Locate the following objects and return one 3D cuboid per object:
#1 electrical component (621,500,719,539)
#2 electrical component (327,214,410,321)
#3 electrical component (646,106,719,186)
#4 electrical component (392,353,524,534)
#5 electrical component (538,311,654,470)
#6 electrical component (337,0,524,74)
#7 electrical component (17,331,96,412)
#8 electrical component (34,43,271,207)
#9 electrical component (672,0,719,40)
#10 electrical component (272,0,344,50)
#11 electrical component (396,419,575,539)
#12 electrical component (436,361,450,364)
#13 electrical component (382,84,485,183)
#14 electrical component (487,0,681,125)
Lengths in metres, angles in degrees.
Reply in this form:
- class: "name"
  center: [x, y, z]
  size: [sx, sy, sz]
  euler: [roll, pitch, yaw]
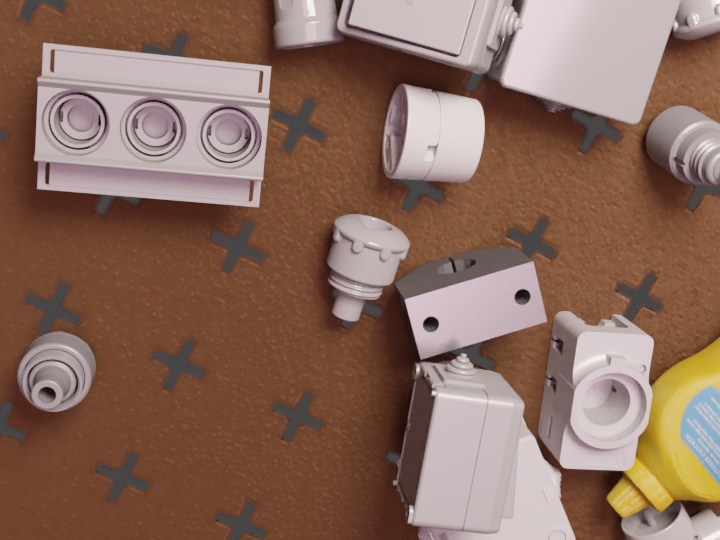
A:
- class: "electrical component"
  center: [0.228, 0.187, 0.728]
  size: [0.079, 0.043, 0.077]
  euler: [-29, 106, -1]
- class: "electrical component"
  center: [0.000, 0.000, 0.651]
  size: [0.048, 0.048, 0.062]
  euler: [15, 107, -11]
- class: "electrical component"
  center: [0.205, -0.071, 0.648]
  size: [0.040, 0.078, 0.040]
  euler: [-6, 117, -13]
- class: "electrical component"
  center: [0.060, 0.096, 0.622]
  size: [0.061, 0.061, 0.096]
  euler: [8, 100, -8]
- class: "electrical component"
  center: [0.150, 0.078, 0.684]
  size: [0.050, 0.055, 0.089]
  euler: [4, 103, -9]
- class: "electrical component"
  center: [0.043, -0.148, 0.594]
  size: [0.096, 0.061, 0.061]
  euler: [19, 101, 14]
- class: "electrical component"
  center: [-0.179, 0.063, 0.631]
  size: [0.043, 0.062, 0.043]
  euler: [-2, 103, -8]
- class: "electrical component"
  center: [-0.115, -0.082, 0.604]
  size: [0.121, 0.063, 0.078]
  euler: [4, 103, -9]
- class: "electrical component"
  center: [0.203, -0.171, 0.638]
  size: [0.048, 0.048, 0.062]
  euler: [-19, 96, -3]
- class: "electrical component"
  center: [-0.032, -0.151, 0.612]
  size: [0.040, 0.040, 0.046]
  euler: [-9, 99, -6]
- class: "electrical component"
  center: [0.082, 0.149, 0.696]
  size: [0.100, 0.048, 0.099]
  euler: [-24, 106, -2]
- class: "electrical component"
  center: [0.058, 0.083, 0.677]
  size: [0.040, 0.046, 0.040]
  euler: [-2, 104, -8]
- class: "electrical component"
  center: [0.043, -0.079, 0.633]
  size: [0.047, 0.055, 0.055]
  euler: [6, 103, -13]
- class: "electrical component"
  center: [0.130, -0.141, 0.632]
  size: [0.100, 0.048, 0.099]
  euler: [14, 101, -11]
